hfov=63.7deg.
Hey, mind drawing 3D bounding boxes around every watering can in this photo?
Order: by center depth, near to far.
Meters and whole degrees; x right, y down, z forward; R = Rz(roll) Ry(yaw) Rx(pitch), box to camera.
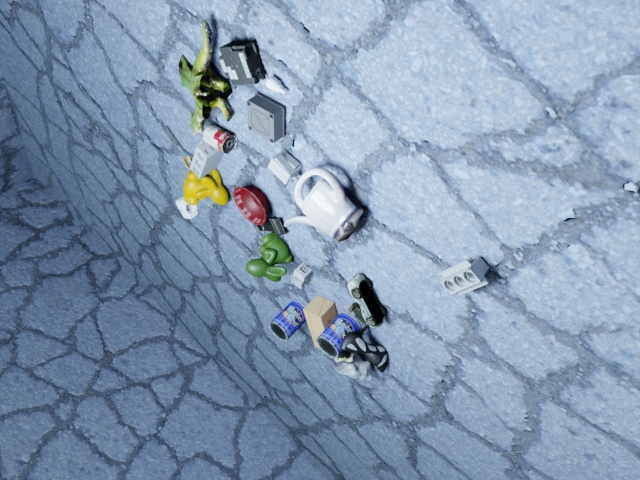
[{"bbox_3d":[0.005,-0.079,1.564,0.225,0.106,0.340,43,146,8],"label":"watering can"}]

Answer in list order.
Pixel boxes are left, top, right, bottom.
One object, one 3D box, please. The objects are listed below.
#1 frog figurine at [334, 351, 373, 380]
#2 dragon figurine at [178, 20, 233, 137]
[{"bbox_3d":[0.128,0.484,1.992,0.157,0.123,0.139,56,-179,-26],"label":"frog figurine"},{"bbox_3d":[-0.388,-0.504,1.616,0.246,0.123,0.401,35,136,35],"label":"dragon figurine"}]
